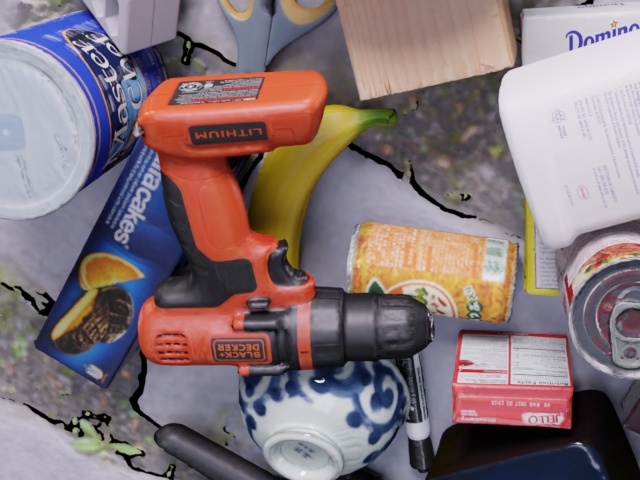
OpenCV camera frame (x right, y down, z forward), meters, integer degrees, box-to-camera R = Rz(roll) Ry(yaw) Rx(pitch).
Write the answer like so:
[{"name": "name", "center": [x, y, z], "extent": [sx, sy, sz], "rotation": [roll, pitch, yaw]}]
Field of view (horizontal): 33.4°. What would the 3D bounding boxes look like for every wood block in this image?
[{"name": "wood block", "center": [0.047, -0.195, 0.602], "extent": [0.091, 0.090, 0.206], "rotation": [-10, 107, 15]}]

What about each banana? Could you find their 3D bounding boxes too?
[{"name": "banana", "center": [-0.017, -0.012, 0.696], "extent": [0.070, 0.037, 0.198], "rotation": [36, 122, 24]}]

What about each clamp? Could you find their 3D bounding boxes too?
[{"name": "clamp", "center": [-0.018, 0.218, 0.784], "extent": [0.210, 0.036, 0.164], "rotation": [4, 110, 9]}]

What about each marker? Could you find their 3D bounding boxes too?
[{"name": "marker", "center": [0.064, 0.107, 0.740], "extent": [0.020, 0.020, 0.121], "rotation": [-6, 108, 12]}]

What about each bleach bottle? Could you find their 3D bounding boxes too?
[{"name": "bleach bottle", "center": [0.224, -0.072, 0.538], "extent": [0.251, 0.068, 0.102], "rotation": [-14, 115, 22]}]

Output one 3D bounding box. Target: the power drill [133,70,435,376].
[{"name": "power drill", "center": [-0.026, -0.003, 0.629], "extent": [0.184, 0.057, 0.188], "rotation": [-2, 119, 5]}]

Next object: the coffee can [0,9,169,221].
[{"name": "coffee can", "center": [-0.162, -0.081, 0.653], "extent": [0.103, 0.140, 0.103], "rotation": [3, 109, 10]}]

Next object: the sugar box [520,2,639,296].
[{"name": "sugar box", "center": [0.170, -0.054, 0.651], "extent": [0.093, 0.048, 0.176], "rotation": [-1, 106, 10]}]

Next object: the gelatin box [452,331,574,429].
[{"name": "gelatin box", "center": [0.123, 0.089, 0.685], "extent": [0.073, 0.089, 0.030], "rotation": [1, 108, 10]}]

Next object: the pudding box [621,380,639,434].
[{"name": "pudding box", "center": [0.260, 0.090, 0.686], "extent": [0.090, 0.039, 0.114], "rotation": [24, 112, 2]}]

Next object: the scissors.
[{"name": "scissors", "center": [-0.026, -0.110, 0.685], "extent": [0.096, 0.016, 0.202], "rotation": [0, 110, 10]}]

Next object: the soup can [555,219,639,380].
[{"name": "soup can", "center": [0.169, 0.026, 0.596], "extent": [0.068, 0.102, 0.068], "rotation": [2, 108, 7]}]
